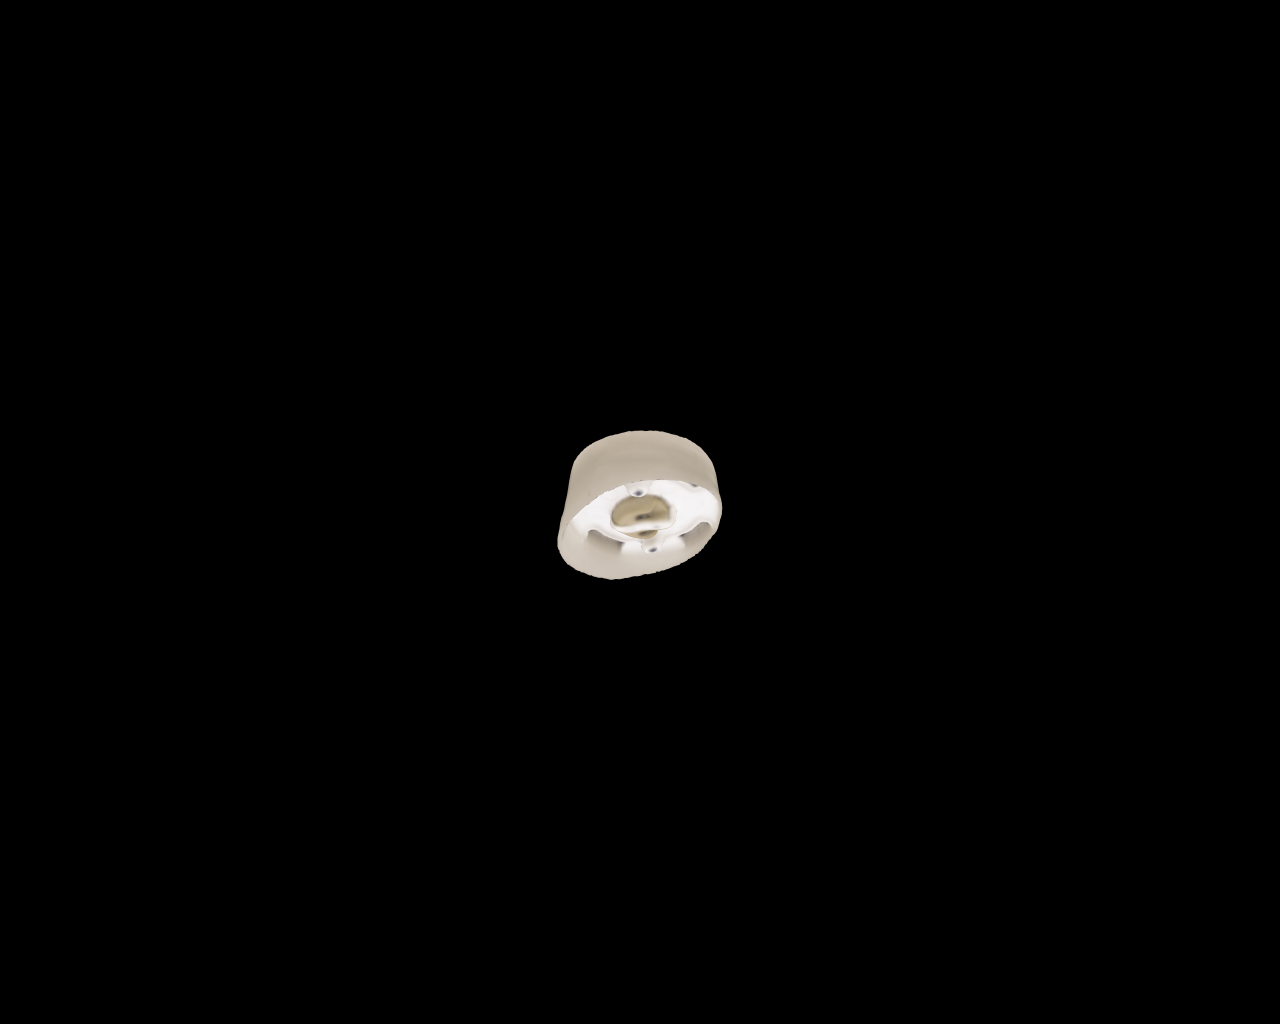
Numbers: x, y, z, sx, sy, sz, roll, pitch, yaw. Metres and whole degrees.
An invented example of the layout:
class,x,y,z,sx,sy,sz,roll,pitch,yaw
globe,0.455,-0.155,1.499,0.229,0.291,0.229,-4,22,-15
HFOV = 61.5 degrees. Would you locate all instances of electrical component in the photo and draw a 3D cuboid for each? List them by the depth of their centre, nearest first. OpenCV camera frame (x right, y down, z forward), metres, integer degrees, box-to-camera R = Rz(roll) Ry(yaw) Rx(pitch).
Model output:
class,x,y,z,sx,sy,sz,roll,pitch,yaw
electrical component,0.001,-0.003,0.650,0.099,0.064,0.099,0,-35,0
